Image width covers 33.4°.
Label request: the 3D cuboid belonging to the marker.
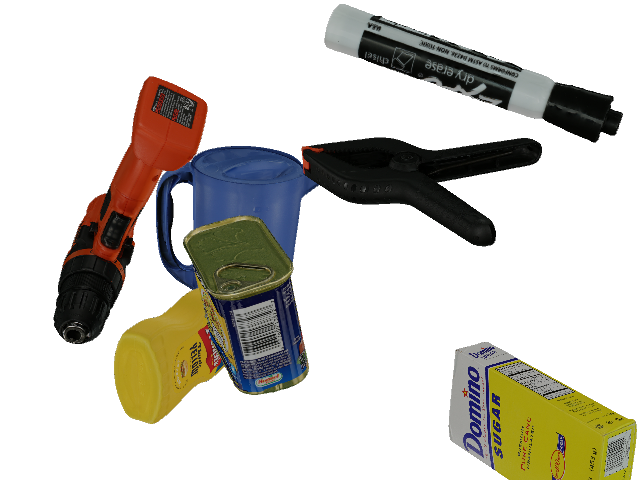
[{"bbox_3d":[0.060,-0.066,0.423,0.121,0.020,0.020,22,5,13],"label":"marker"}]

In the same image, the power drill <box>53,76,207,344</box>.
[{"bbox_3d":[-0.160,-0.027,0.872,0.057,0.188,0.184,24,31,-17],"label":"power drill"}]

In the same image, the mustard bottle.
[{"bbox_3d":[-0.129,0.101,1.079,0.058,0.096,0.191,10,24,26],"label":"mustard bottle"}]

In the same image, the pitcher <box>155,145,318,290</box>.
[{"bbox_3d":[-0.103,0.016,1.275,0.149,0.243,0.144,21,27,32],"label":"pitcher"}]

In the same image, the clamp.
[{"bbox_3d":[0.085,-0.061,0.944,0.210,0.036,0.164,14,35,28],"label":"clamp"}]

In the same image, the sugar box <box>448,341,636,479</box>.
[{"bbox_3d":[0.180,0.161,0.895,0.048,0.093,0.176,-11,22,-34],"label":"sugar box"}]

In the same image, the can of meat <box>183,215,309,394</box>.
[{"bbox_3d":[-0.049,0.043,0.717,0.057,0.084,0.102,-17,29,-13],"label":"can of meat"}]
